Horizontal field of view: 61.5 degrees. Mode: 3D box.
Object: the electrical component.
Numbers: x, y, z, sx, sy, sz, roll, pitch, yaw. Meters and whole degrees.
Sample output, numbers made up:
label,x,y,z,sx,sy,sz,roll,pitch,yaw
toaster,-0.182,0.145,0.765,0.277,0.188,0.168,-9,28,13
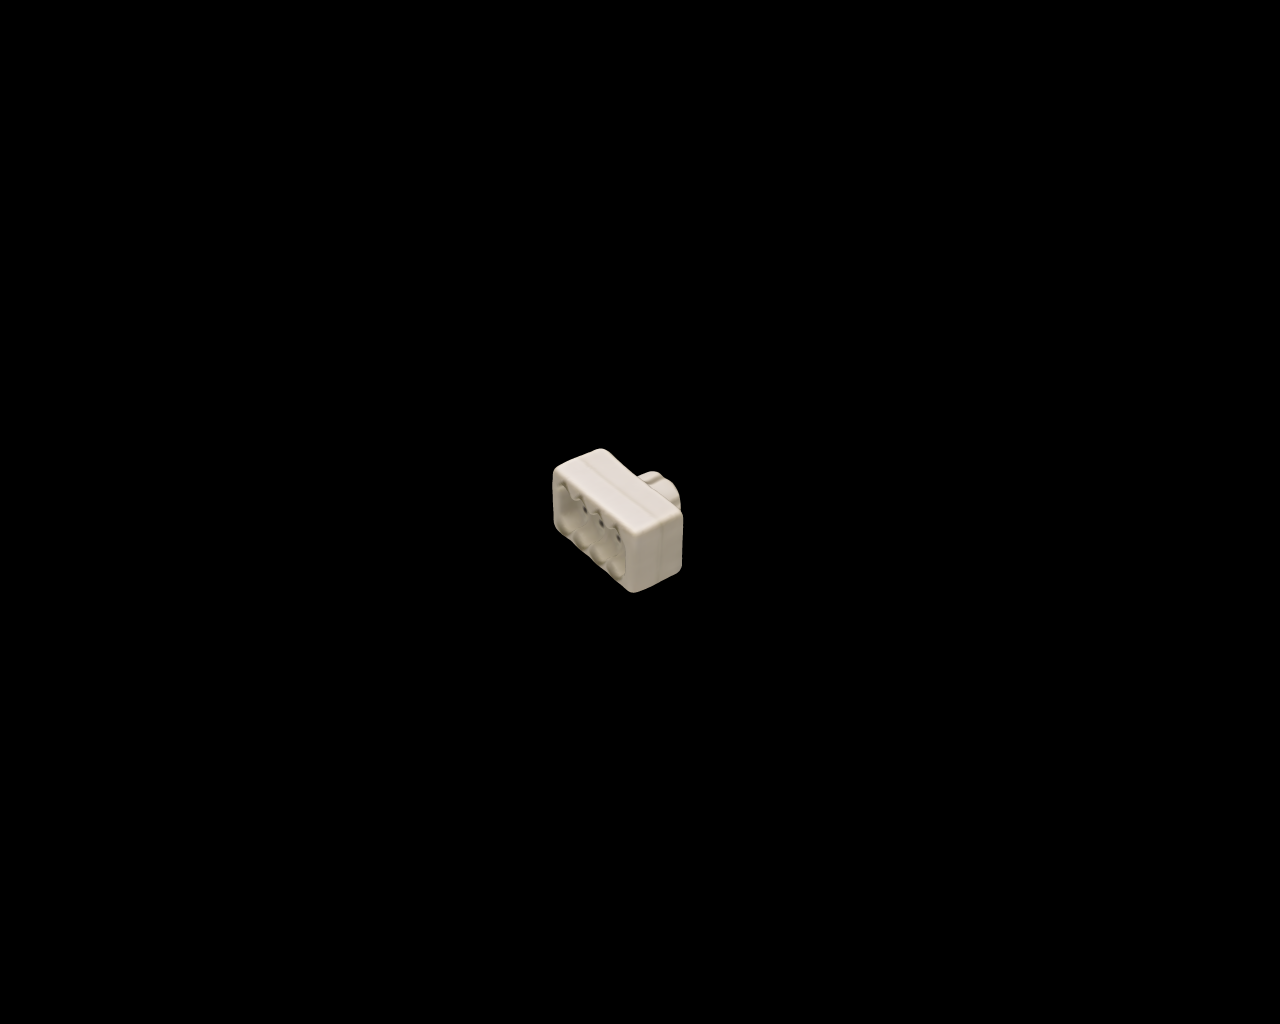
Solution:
label,x,y,z,sx,sy,sz,roll,pitch,yaw
electrical component,0.001,-0.003,0.650,0.076,0.047,0.083,-25,45,-28
